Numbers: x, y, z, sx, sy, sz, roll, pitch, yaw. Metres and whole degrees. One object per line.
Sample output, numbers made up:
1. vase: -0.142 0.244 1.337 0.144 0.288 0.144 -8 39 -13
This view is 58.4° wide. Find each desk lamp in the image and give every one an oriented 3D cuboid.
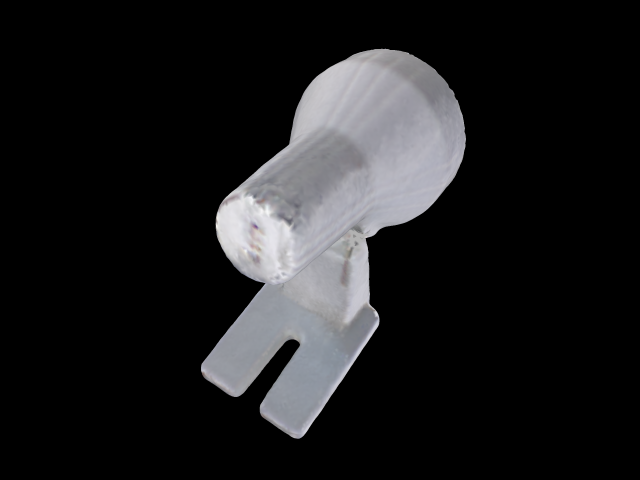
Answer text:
1. desk lamp: 0.004 0.001 0.400 0.117 0.214 0.203 27 58 18
